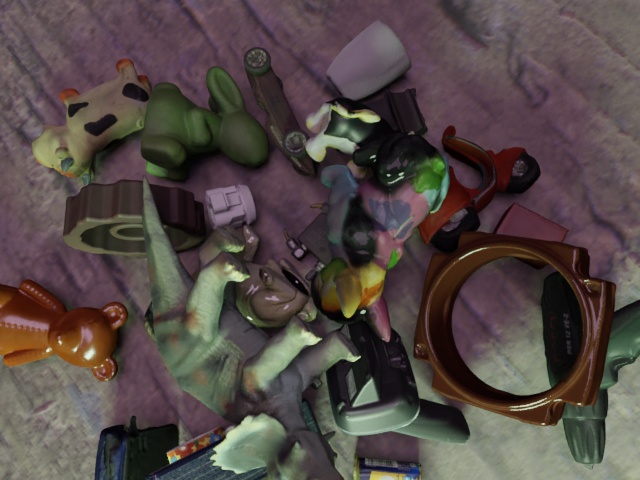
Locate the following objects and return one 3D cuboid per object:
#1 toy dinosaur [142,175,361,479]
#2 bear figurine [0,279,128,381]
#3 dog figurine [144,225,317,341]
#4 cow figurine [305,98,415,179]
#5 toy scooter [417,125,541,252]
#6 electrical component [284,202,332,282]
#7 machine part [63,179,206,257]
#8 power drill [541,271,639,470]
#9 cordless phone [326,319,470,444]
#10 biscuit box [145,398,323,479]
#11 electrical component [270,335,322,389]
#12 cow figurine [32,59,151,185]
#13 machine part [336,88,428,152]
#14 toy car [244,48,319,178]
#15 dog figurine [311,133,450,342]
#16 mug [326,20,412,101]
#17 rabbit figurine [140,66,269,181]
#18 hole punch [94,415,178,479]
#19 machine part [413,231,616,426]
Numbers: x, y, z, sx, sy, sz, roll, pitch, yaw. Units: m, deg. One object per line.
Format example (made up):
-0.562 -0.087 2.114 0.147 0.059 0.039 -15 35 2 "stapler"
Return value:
-0.105 0.119 0.585 0.405 0.131 0.192 41 94 20 "toy dinosaur"
-0.368 0.122 0.708 0.196 0.132 0.120 12 87 15 "bear figurine"
-0.120 0.095 0.710 0.172 0.121 0.190 44 99 17 "dog figurine"
0.071 -0.127 0.698 0.167 0.098 0.068 19 62 -24 "cow figurine"
0.185 -0.080 0.718 0.184 0.075 0.135 -40 71 -3 "toy scooter"
0.000 -0.003 0.735 0.102 0.045 0.078 -40 75 -4 "electrical component"
-0.239 -0.025 0.701 0.179 0.179 0.056 -5 73 5 "machine part"
0.360 0.130 0.610 0.086 0.207 0.232 10 63 -36 "power drill"
0.102 0.176 0.665 0.184 0.147 0.088 22 120 -22 "cordless phone"
-0.093 0.256 0.629 0.203 0.059 0.063 -17 75 -32 "biscuit box"
-0.024 0.150 0.715 0.094 0.021 0.063 39 84 14 "electrical component"
-0.330 -0.165 0.793 0.195 0.085 0.127 -29 69 -2 "cow figurine"
0.079 -0.167 0.769 0.139 0.039 0.084 -14 81 1 "machine part"
-0.057 -0.176 0.760 0.053 0.089 0.202 -24 77 0 "toy car"
0.071 0.001 0.628 0.192 0.108 0.219 -25 47 31 "dog figurine"
0.059 -0.255 0.774 0.107 0.080 0.110 -37 51 3 "mug"
-0.156 -0.155 0.771 0.170 0.121 0.159 8 70 -11 "rabbit figurine"
-0.243 0.287 0.665 0.092 0.115 0.142 -2 76 14 "hole punch"
0.219 0.096 0.622 0.201 0.087 0.201 10 86 36 "machine part"
